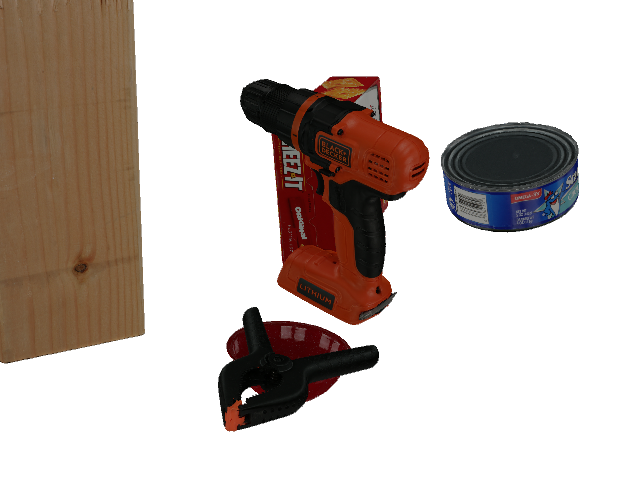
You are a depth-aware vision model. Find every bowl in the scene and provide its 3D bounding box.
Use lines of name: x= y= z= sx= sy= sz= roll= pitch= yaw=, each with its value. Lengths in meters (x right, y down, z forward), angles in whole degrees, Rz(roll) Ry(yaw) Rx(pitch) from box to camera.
bowl: x=-0.041 y=0.161 z=1.362 sx=0.162 sy=0.055 sz=0.162 roll=5 pitch=21 yaw=-2

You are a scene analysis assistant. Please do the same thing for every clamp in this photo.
clamp: x=-0.036 y=0.140 z=1.124 sx=0.165 sy=0.036 sz=0.209 roll=12 pitch=26 yaw=13

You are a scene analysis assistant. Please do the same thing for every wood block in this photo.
wood block: x=-0.161 y=-0.046 z=0.618 sx=0.090 sy=0.206 sz=0.090 roll=-10 pitch=25 yaw=-28

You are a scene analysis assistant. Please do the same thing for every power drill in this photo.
power drill: x=0.003 y=-0.034 z=0.908 sx=0.185 sy=0.188 sz=0.057 roll=28 pitch=43 yaw=33

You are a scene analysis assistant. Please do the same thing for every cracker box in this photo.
cracker box: x=0.014 y=-0.078 z=1.180 sx=0.072 sy=0.164 sz=0.213 roll=2 pitch=22 yaw=18

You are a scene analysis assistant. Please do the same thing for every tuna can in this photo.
tuna can: x=0.121 y=-0.041 z=0.679 sx=0.086 sy=0.034 sz=0.086 roll=-8 pitch=32 yaw=5
